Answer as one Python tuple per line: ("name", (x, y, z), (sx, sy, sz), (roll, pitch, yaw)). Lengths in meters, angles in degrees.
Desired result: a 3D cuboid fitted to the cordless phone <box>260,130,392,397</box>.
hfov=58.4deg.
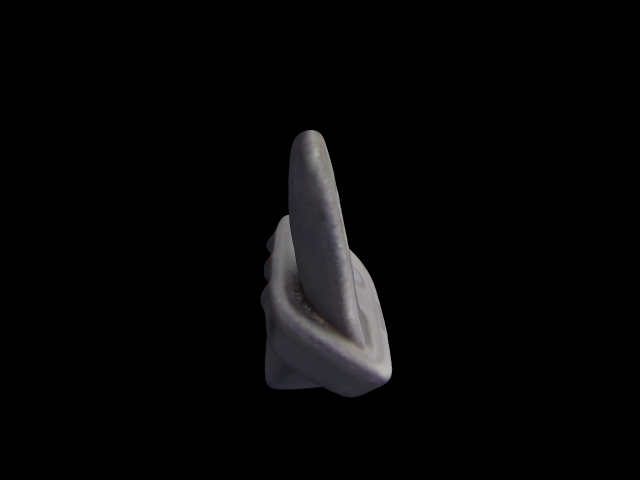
("cordless phone", (0.004, 0.001, 0.400), (0.094, 0.185, 0.147), (-3, 32, -4))
